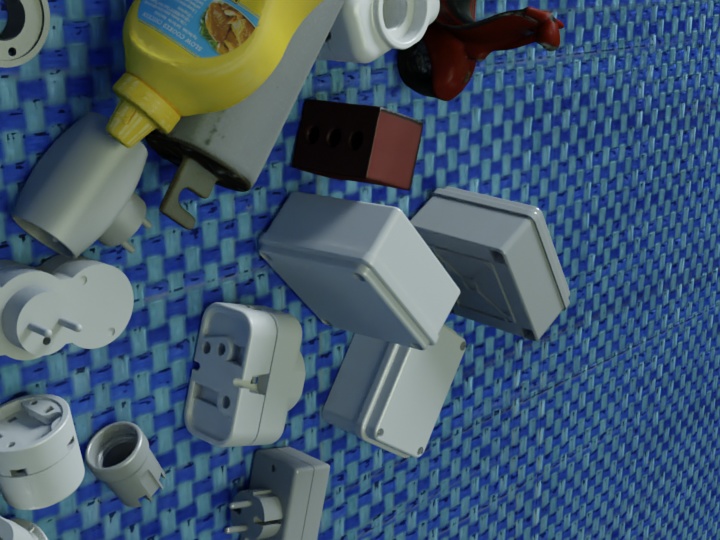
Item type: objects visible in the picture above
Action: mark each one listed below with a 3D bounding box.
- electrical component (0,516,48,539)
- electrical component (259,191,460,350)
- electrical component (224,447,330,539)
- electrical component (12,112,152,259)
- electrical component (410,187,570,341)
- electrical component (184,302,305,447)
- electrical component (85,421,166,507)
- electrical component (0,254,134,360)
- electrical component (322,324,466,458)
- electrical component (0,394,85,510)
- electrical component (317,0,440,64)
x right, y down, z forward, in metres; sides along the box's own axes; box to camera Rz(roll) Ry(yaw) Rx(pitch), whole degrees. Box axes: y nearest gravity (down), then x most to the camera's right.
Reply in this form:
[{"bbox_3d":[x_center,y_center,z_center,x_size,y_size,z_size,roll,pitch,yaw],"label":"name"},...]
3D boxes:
[{"bbox_3d":[-0.215,0.170,0.627,0.058,0.078,0.057,-62,156,-15],"label":"electrical component"},{"bbox_3d":[0.000,0.000,0.781,0.056,0.109,0.108,-60,136,-20],"label":"electrical component"},{"bbox_3d":[-0.070,0.181,0.803,0.076,0.047,0.083,4,98,-48],"label":"electrical component"},{"bbox_3d":[-0.156,-0.040,0.647,0.077,0.043,0.079,-59,136,-17],"label":"electrical component"},{"bbox_3d":[0.107,-0.006,0.896,0.056,0.109,0.108,-47,132,-24],"label":"electrical component"},{"bbox_3d":[-0.079,0.073,0.757,0.059,0.054,0.095,7,96,-48],"label":"electrical component"},{"bbox_3d":[-0.152,0.128,0.705,0.040,0.040,0.046,-48,138,-27],"label":"electrical component"},{"bbox_3d":[-0.187,0.026,0.610,0.138,0.074,0.052,-9,108,-46],"label":"electrical component"},{"bbox_3d":[0.030,0.089,0.878,0.078,0.057,0.113,33,77,-47],"label":"electrical component"},{"bbox_3d":[-0.195,0.109,0.642,0.055,0.055,0.047,-34,128,-37],"label":"electrical component"},{"bbox_3d":[0.011,-0.189,0.773,0.095,0.059,0.053,-39,127,-34],"label":"electrical component"}]
